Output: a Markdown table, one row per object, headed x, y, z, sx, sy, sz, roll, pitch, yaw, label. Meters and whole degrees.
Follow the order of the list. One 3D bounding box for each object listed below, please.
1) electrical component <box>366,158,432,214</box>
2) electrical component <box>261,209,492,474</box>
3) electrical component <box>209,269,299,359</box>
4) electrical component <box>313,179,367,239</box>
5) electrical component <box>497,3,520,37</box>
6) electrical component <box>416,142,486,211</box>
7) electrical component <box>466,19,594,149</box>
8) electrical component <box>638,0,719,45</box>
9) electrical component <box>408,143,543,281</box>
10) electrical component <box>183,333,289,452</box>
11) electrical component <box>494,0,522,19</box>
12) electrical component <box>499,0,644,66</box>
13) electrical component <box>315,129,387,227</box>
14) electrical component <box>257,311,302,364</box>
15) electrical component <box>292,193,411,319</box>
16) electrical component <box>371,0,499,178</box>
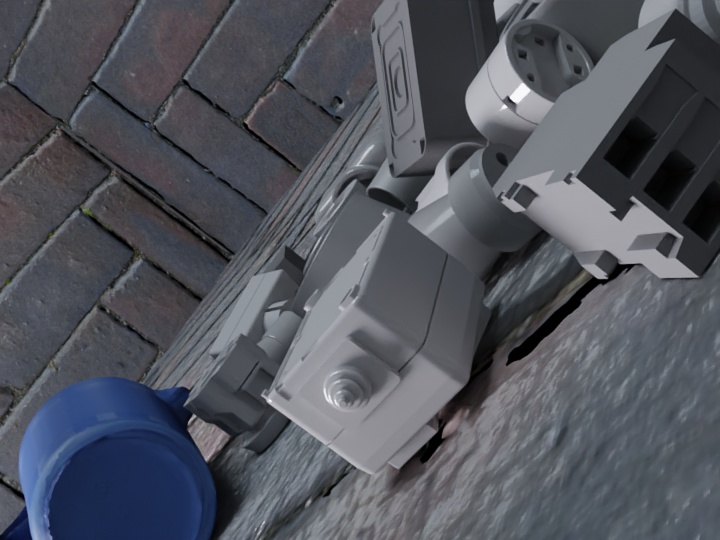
| x | y | z | sx | sy | sz | roll | pitch | yaw | label |
| --- | --- | --- | --- | --- | --- | --- | --- | --- | --- |
| 0.038 | -0.070 | 0.777 | 0.077 | 0.044 | 0.079 | -55 | 8 | -18 | electrical component |
| 0.010 | 0.032 | 0.420 | 0.061 | 0.061 | 0.096 | -49 | 9 | 27 | electrical component |
| -0.063 | 0.044 | 0.841 | 0.076 | 0.047 | 0.083 | -13 | 39 | 42 | electrical component |
| -0.002 | -0.035 | 0.841 | 0.055 | 0.047 | 0.055 | -51 | 8 | 10 | electrical component |
| 0.107 | -0.151 | 0.728 | 0.075 | 0.047 | 0.083 | -54 | 7 | -17 | electrical component |
| 0.053 | -0.039 | 0.573 | 0.040 | 0.040 | 0.046 | -58 | 4 | -34 | electrical component |
| 0.088 | -0.095 | 0.563 | 0.047 | 0.055 | 0.055 | -49 | 8 | 51 | electrical component |
| 0.125 | -0.088 | 0.360 | 0.040 | 0.040 | 0.078 | -53 | 7 | -7 | electrical component |
| 0.053 | -0.023 | 0.475 | 0.055 | 0.045 | 0.045 | -45 | 10 | 41 | electrical component |
| -0.074 | 0.082 | 0.704 | 0.058 | 0.057 | 0.078 | -56 | 9 | -27 | electrical component |
| 0.114 | -0.176 | 0.778 | 0.043 | 0.043 | 0.081 | -65 | -9 | -59 | electrical component |
| 0.123 | -0.156 | 0.603 | 0.108 | 0.060 | 0.108 | -51 | 8 | 10 | electrical component |
| 0.008 | -0.065 | 0.896 | 0.095 | 0.054 | 0.059 | -50 | 8 | 18 | electrical component |
| -0.060 | 0.062 | 0.777 | 0.065 | 0.044 | 0.044 | -51 | 6 | -27 | electrical component |
| 0.000 | 0.000 | 0.705 | 0.099 | 0.064 | 0.099 | -61 | -3 | -6 | electrical component |
| 0.050 | -0.119 | 0.676 | 0.078 | 0.057 | 0.113 | 151 | 113 | -72 | electrical component |
